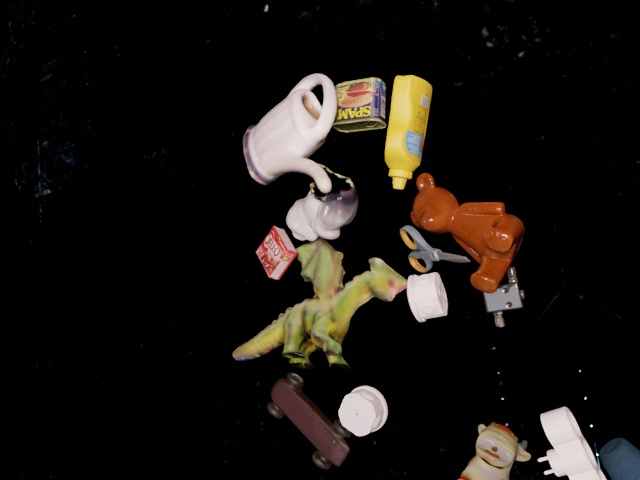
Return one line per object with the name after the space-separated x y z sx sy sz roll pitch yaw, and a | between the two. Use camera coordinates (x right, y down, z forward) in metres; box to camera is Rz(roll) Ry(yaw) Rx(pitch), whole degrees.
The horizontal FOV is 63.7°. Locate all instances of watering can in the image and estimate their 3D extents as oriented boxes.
-0.055 -0.179 0.974 0.221 0.356 0.103 -32 -50 33 | watering can

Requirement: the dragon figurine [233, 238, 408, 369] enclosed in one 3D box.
-0.019 0.118 0.998 0.408 0.247 0.121 -8 -26 36 | dragon figurine

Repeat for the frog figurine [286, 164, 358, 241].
0.003 -0.050 0.988 0.123 0.156 0.140 0 43 -23 | frog figurine
